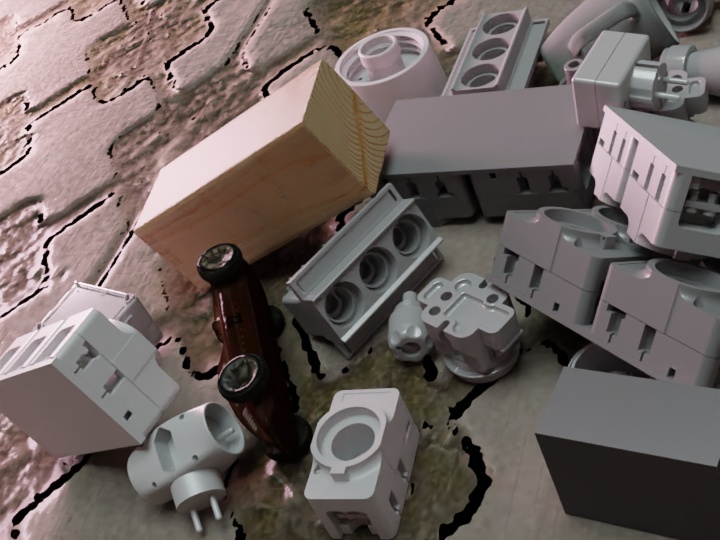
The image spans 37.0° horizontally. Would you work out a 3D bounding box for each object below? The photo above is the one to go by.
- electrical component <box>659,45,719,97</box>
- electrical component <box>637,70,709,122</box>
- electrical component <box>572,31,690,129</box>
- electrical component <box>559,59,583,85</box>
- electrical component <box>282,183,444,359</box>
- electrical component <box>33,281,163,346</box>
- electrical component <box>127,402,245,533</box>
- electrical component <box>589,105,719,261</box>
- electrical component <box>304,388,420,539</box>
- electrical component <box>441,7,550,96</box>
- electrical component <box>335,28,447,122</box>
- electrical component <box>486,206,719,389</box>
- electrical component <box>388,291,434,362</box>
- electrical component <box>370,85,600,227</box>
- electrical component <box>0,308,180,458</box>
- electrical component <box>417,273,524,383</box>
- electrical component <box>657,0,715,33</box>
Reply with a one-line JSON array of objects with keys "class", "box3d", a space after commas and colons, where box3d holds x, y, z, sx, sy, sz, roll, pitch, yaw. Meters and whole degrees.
[{"class": "electrical component", "box3d": [0.287, -0.169, 0.914, 0.055, 0.045, 0.045, 7, 49, 35]}, {"class": "electrical component", "box3d": [0.244, -0.122, 0.874, 0.078, 0.057, 0.058, -3, 44, 26]}, {"class": "electrical component", "box3d": [0.213, -0.143, 0.829, 0.077, 0.047, 0.065, 14, 53, 30]}, {"class": "electrical component", "box3d": [0.192, -0.153, 0.933, 0.048, 0.062, 0.048, -15, 40, 13]}, {"class": "electrical component", "box3d": [0.000, 0.000, 0.861, 0.121, 0.078, 0.063, -46, 21, -23]}, {"class": "electrical component", "box3d": [-0.216, 0.057, 0.916, 0.096, 0.061, 0.061, 10, 52, 37]}, {"class": "electrical component", "box3d": [-0.119, 0.147, 0.771, 0.077, 0.043, 0.079, -35, 61, 19]}, {"class": "electrical component", "box3d": [0.231, -0.056, 0.734, 0.105, 0.060, 0.186, 10, 19, -4]}, {"class": "electrical component", "box3d": [0.002, 0.127, 0.725, 0.050, 0.055, 0.089, -5, 43, 23]}, {"class": "electrical component", "box3d": [0.129, -0.181, 0.998, 0.079, 0.063, 0.121, -1, 45, 27]}, {"class": "electrical component", "box3d": [0.027, -0.199, 1.075, 0.108, 0.060, 0.108, -15, 40, 13]}, {"class": "electrical component", "box3d": [0.189, 0.011, 0.710, 0.105, 0.060, 0.186, -3, 24, -37]}, {"class": "electrical component", "box3d": [0.039, 0.040, 0.821, 0.035, 0.035, 0.061, -15, 37, 13]}, {"class": "electrical component", "box3d": [0.108, -0.096, 0.915, 0.186, 0.060, 0.105, -1, 45, 28]}, {"class": "electrical component", "box3d": [-0.215, 0.087, 0.820, 0.150, 0.089, 0.061, -18, 32, 49]}, {"class": "electrical component", "box3d": [0.083, 0.044, 0.774, 0.058, 0.057, 0.078, -44, 42, -21]}, {"class": "electrical component", "box3d": [0.300, -0.257, 0.996, 0.078, 0.058, 0.057, -1, 41, 28]}]
